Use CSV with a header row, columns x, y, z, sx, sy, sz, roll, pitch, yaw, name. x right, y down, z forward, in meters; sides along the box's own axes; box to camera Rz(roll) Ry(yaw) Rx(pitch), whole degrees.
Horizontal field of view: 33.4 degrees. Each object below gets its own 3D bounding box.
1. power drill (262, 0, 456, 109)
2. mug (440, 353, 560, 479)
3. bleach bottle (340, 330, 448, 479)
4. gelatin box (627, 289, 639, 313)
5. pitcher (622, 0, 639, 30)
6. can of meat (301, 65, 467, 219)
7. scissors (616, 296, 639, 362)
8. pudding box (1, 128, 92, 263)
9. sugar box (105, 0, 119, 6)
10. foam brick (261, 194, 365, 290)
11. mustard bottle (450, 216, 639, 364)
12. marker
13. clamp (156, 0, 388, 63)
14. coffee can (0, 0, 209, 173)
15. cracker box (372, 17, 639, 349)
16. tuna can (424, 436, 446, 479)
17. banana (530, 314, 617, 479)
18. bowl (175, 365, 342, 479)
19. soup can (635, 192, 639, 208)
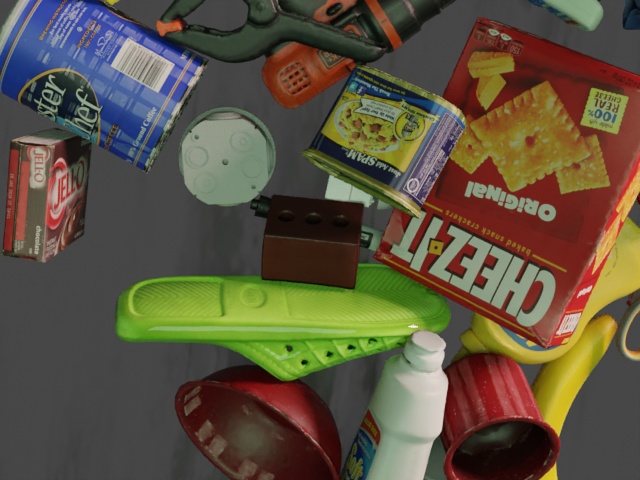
x,y,z,sx,sy,sz,roll,pitch,yaw,name
0.000,-0.222,0.834,0.184,0.057,0.187,-33,101,5,power drill
0.145,0.150,0.864,0.117,0.081,0.093,26,119,-26,mug
0.054,0.181,0.872,0.068,0.102,0.251,10,116,-8,bleach bottle
0.315,0.029,0.914,0.073,0.030,0.089,16,101,-5,gelatin box
0.364,-0.151,0.805,0.242,0.149,0.145,40,82,-24,pitcher
0.050,-0.077,0.815,0.102,0.057,0.084,29,89,26,can of meat
0.332,0.031,0.890,0.096,0.016,0.202,38,100,-10,scissors
-0.213,-0.039,0.838,0.039,0.113,0.090,9,102,-1,pudding box
-0.171,-0.275,0.795,0.093,0.048,0.176,-35,82,6,sugar box
-0.006,0.001,0.862,0.078,0.053,0.051,5,133,4,foam brick
0.186,0.047,0.897,0.192,0.058,0.096,-43,83,8,mustard bottle
0.000,-0.014,0.899,0.121,0.020,0.020,16,101,-5,marker
-0.034,-0.170,0.800,0.171,0.039,0.120,-19,100,12,clamp
-0.171,-0.130,0.825,0.140,0.103,0.103,29,100,-8,coffee can
0.158,-0.046,0.835,0.164,0.072,0.214,28,101,25,cracker box
0.108,0.181,0.938,0.086,0.034,0.086,0,102,-2,tuna can
0.208,0.156,0.937,0.069,0.037,0.198,5,103,-18,banana
-0.040,0.155,0.891,0.162,0.162,0.055,44,54,-10,bowl
0.275,-0.064,0.860,0.068,0.068,0.102,-29,84,4,soup can
